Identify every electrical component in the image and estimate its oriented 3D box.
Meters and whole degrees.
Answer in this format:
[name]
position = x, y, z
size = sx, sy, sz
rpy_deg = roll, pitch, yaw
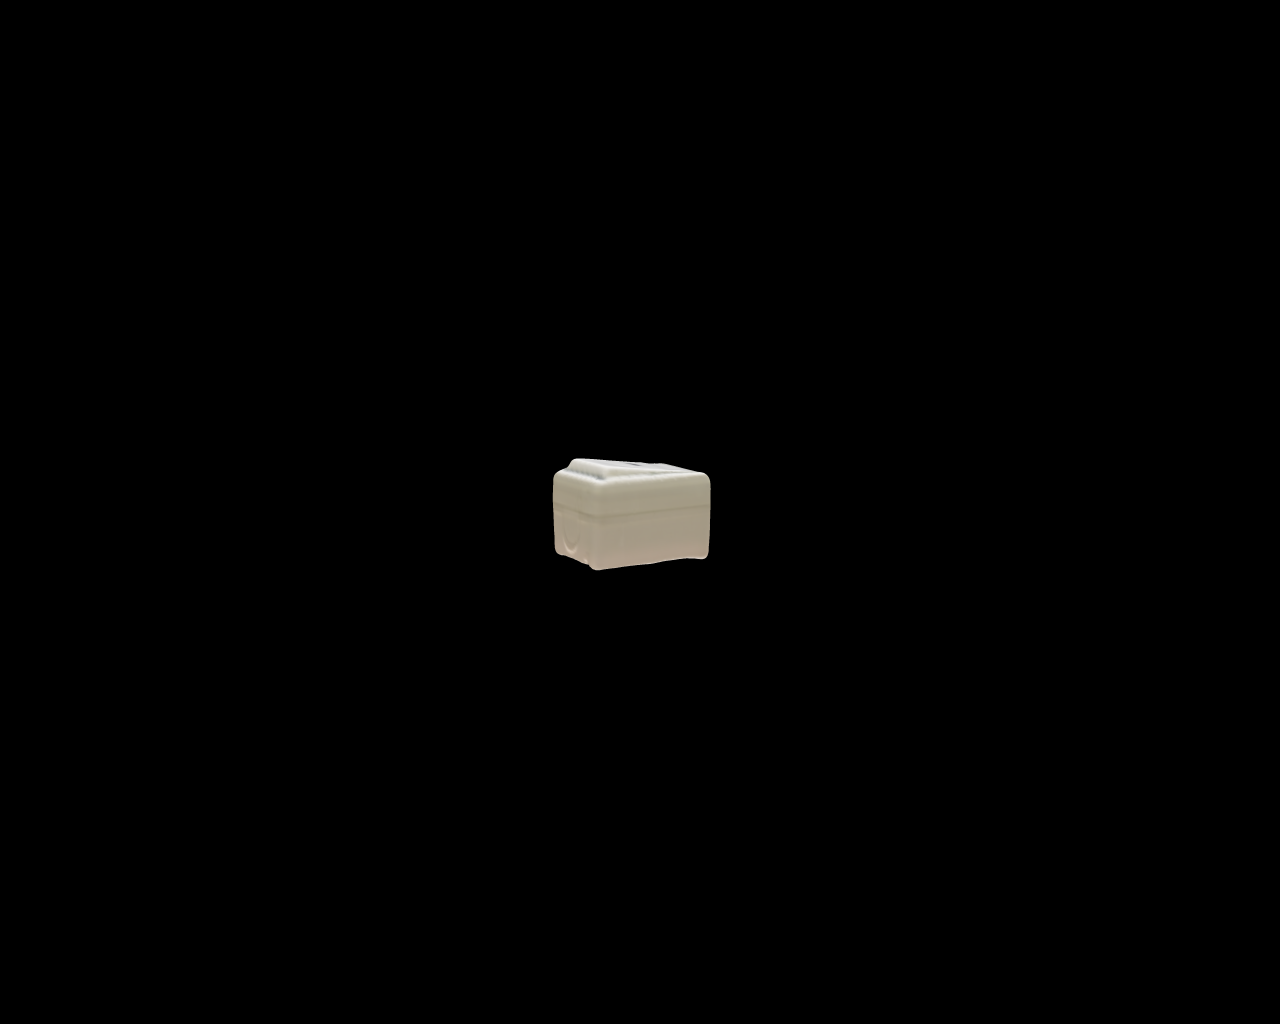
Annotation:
[electrical component]
position = 0.001, -0.003, 0.650
size = 0.096, 0.061, 0.062
rpy_deg = -5, 12, -28
